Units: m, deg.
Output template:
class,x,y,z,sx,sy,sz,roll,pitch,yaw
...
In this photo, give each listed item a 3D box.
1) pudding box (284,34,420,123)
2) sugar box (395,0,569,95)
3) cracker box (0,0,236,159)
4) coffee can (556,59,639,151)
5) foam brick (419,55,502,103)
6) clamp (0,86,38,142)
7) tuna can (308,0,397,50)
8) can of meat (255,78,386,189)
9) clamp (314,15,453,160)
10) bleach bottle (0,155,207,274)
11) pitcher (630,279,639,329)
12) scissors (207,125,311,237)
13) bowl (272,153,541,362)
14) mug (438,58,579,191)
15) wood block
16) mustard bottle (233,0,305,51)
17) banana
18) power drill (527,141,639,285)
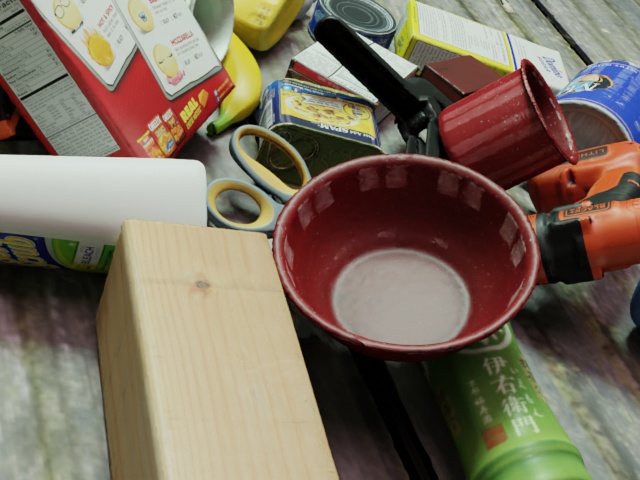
class,x,y,z,sx,sy,sz,roll,pitch,yaw
pudding box,0.029,-0.148,0.975,0.090,0.039,0.113,31,38,11
sugar box,0.165,-0.184,1.094,0.176,0.048,0.093,20,35,-12
cracker box,-0.165,-0.153,0.749,0.213,0.072,0.164,57,31,-19
coffee can,0.253,-0.098,0.981,0.103,0.103,0.140,33,36,13
foam brick,0.129,-0.136,1.004,0.078,0.051,0.053,-19,52,-44
clamp,-0.207,-0.137,0.781,0.120,0.039,0.171,58,28,-22
tuna can,0.033,-0.214,1.066,0.086,0.034,0.086,15,36,-12
can of meat,-0.001,-0.082,0.857,0.102,0.057,0.084,13,35,-13
clamp,0.085,-0.091,0.879,0.209,0.036,0.164,15,45,-56
bleach bottle,-0.199,-0.017,0.641,0.250,0.103,0.068,3,73,-16
pitcher,0.338,0.095,0.763,0.243,0.145,0.149,46,0,34
scissors,-0.005,0.001,0.775,0.096,0.016,0.202,-39,83,-25
bowl,0.051,0.020,0.659,0.162,0.055,0.162,0,47,0
mug,0.149,-0.090,0.857,0.093,0.082,0.117,53,26,-21
wood block,-0.060,0.091,0.570,0.090,0.090,0.206,6,39,-22
mustard bottle,-0.112,-0.252,1.000,0.192,0.058,0.096,26,62,11
banana,-0.097,-0.162,0.922,0.069,0.037,0.198,-3,43,-33
power drill,0.192,-0.017,0.839,0.185,0.057,0.187,-10,18,20
